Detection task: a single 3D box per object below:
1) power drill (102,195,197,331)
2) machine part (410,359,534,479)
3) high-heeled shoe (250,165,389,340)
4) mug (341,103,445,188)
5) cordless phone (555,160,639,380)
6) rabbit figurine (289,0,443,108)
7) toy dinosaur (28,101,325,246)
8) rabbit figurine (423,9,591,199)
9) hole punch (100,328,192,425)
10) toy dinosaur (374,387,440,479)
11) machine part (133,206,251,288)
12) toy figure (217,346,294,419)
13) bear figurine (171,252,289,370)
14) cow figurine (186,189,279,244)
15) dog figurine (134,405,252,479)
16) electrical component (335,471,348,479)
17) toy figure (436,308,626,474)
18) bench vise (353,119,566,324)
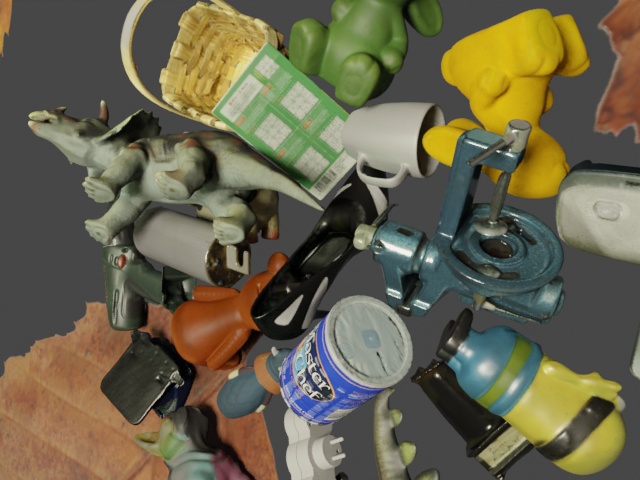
[{"bbox_3d":[-0.289,0.040,0.885,0.208,0.086,0.232,3,90,32],"label":"power drill"},{"bbox_3d":[0.159,0.182,0.569,0.139,0.039,0.084,41,110,15],"label":"machine part"},{"bbox_3d":[-0.001,-0.002,0.630,0.086,0.145,0.248,16,89,37],"label":"high-heeled shoe"},{"bbox_3d":[0.077,-0.108,0.620,0.107,0.080,0.109,14,70,34],"label":"mug"},{"bbox_3d":[0.279,0.029,0.478,0.147,0.088,0.184,15,100,35],"label":"cordless phone"},{"bbox_3d":[0.071,-0.249,0.598,0.121,0.159,0.170,46,131,26],"label":"rabbit figurine"},{"bbox_3d":[-0.170,-0.091,0.681,0.405,0.131,0.192,6,47,13],"label":"toy dinosaur"},{"bbox_3d":[0.186,-0.120,0.537,0.162,0.122,0.173,-14,98,35],"label":"rabbit figurine"},{"bbox_3d":[-0.266,0.226,0.864,0.142,0.092,0.116,33,83,33],"label":"hole punch"},{"bbox_3d":[0.101,0.354,0.554,0.198,0.105,0.472,-42,50,35],"label":"toy dinosaur"},{"bbox_3d":[-0.175,0.007,0.724,0.244,0.079,0.079,16,97,38],"label":"machine part"},{"bbox_3d":[-0.080,0.190,0.739,0.154,0.064,0.058,-40,28,22],"label":"toy figure"},{"bbox_3d":[-0.102,0.101,0.743,0.196,0.132,0.120,-25,73,13],"label":"bear figurine"},{"bbox_3d":[-0.142,-0.073,0.783,0.195,0.085,0.127,15,102,38],"label":"cow figurine"},{"bbox_3d":[-0.185,0.354,0.779,0.219,0.108,0.191,26,105,38],"label":"dog figurine"},{"bbox_3d":[0.014,0.341,0.684,0.063,0.021,0.094,47,112,28],"label":"electrical component"},{"bbox_3d":[0.195,0.142,0.509,0.180,0.082,0.089,30,83,10],"label":"toy figure"},{"bbox_3d":[0.141,-0.015,0.527,0.224,0.129,0.240,29,140,26],"label":"bench vise"}]
